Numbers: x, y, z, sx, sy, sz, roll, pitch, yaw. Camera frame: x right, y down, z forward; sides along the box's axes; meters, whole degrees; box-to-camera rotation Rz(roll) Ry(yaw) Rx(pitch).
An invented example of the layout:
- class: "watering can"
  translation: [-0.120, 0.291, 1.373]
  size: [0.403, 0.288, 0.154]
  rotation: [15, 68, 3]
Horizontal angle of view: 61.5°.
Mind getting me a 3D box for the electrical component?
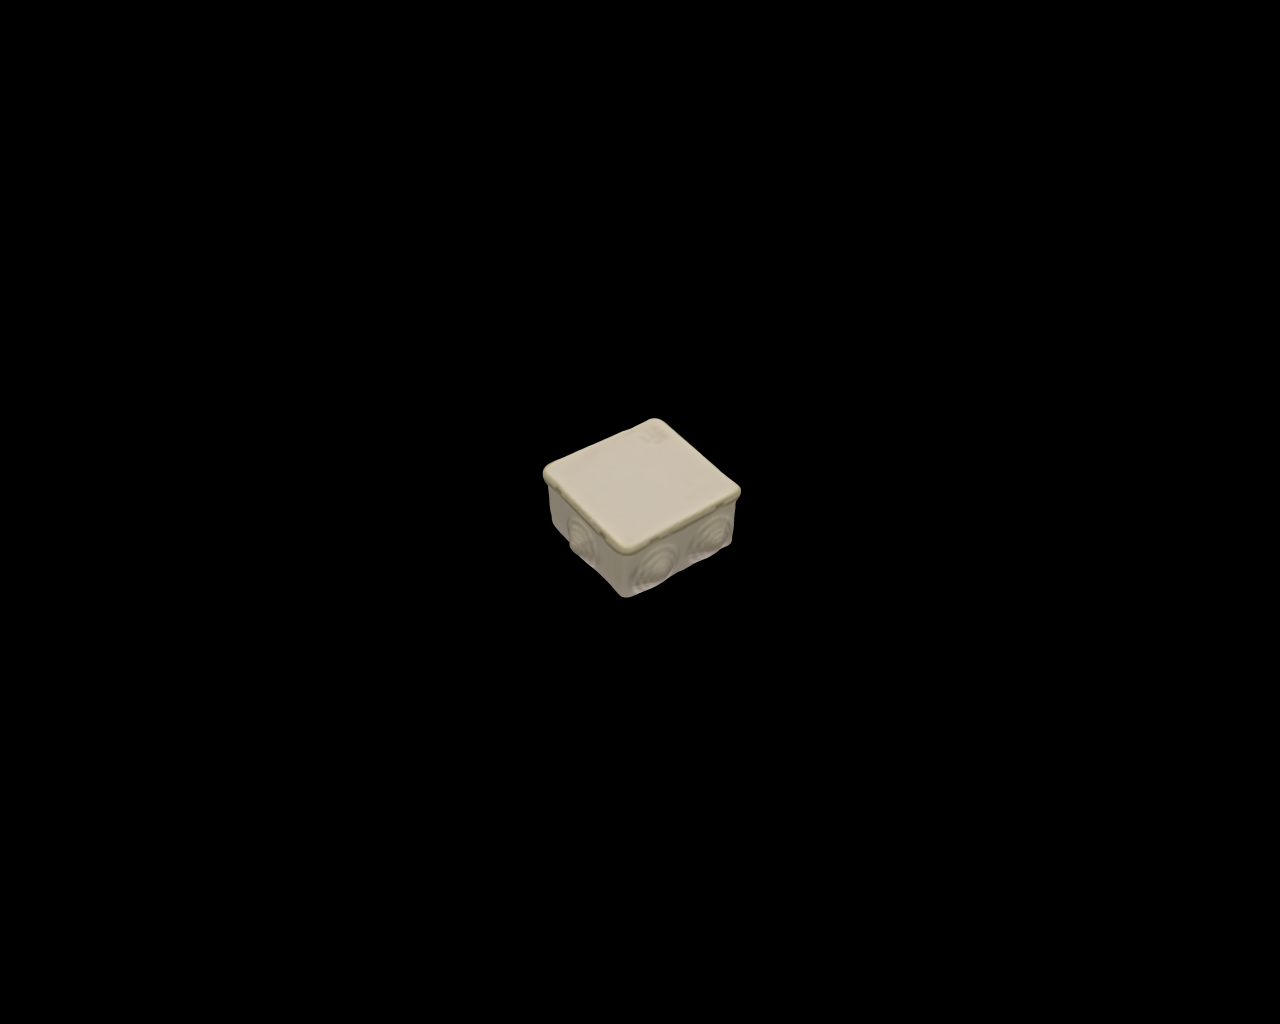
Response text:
- class: "electrical component"
  translation: [0.001, -0.003, 0.650]
  size: [0.100, 0.048, 0.100]
  rotation: [-27, 50, -25]
